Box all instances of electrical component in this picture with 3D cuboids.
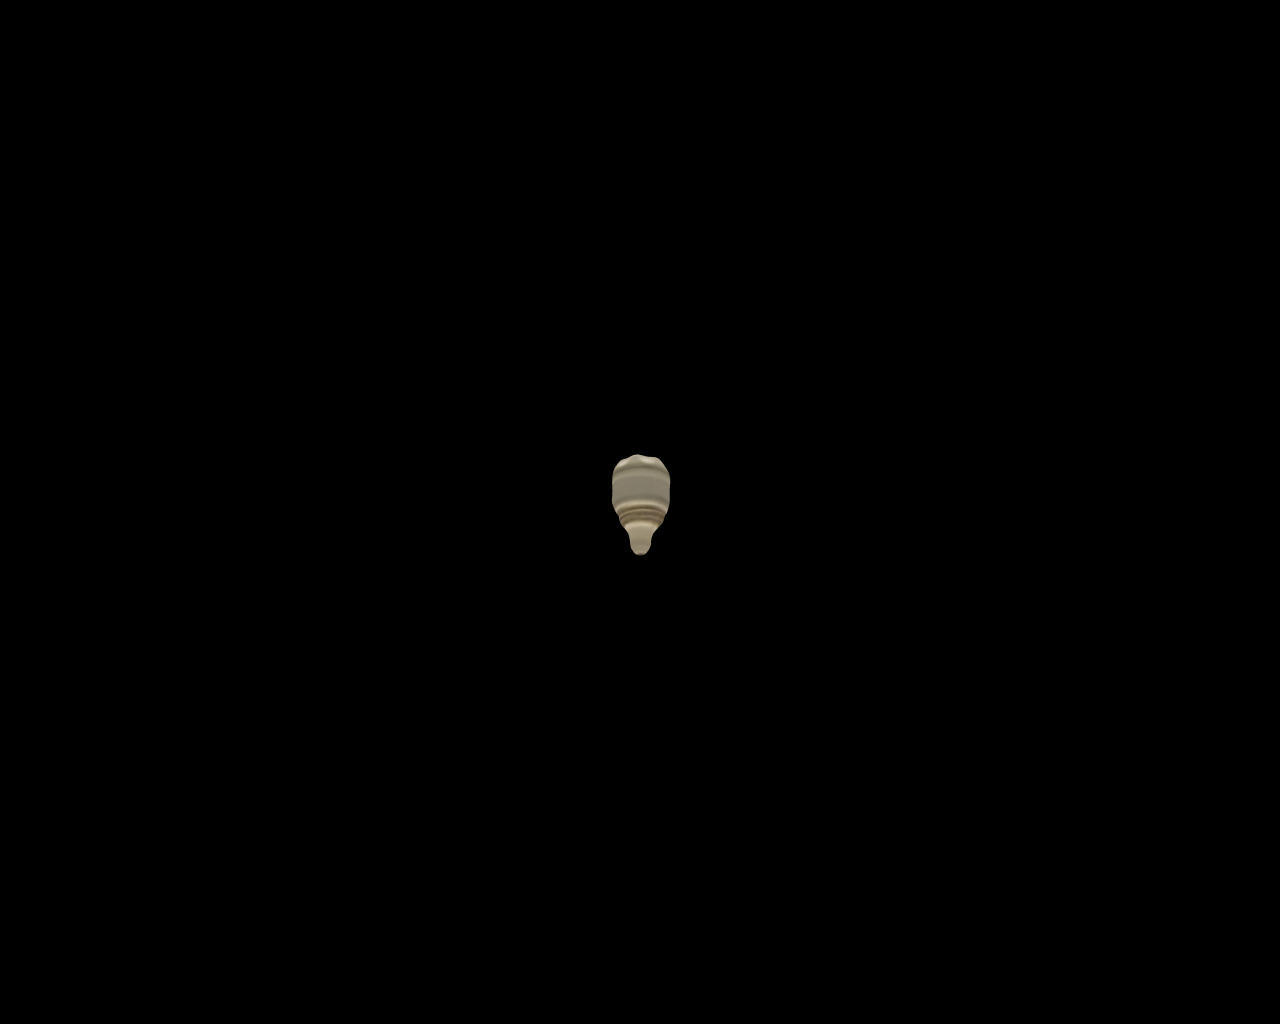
[{"bbox_3d":[0.001,-0.003,0.650,0.035,0.061,0.035,0,-22,0],"label":"electrical component"}]
